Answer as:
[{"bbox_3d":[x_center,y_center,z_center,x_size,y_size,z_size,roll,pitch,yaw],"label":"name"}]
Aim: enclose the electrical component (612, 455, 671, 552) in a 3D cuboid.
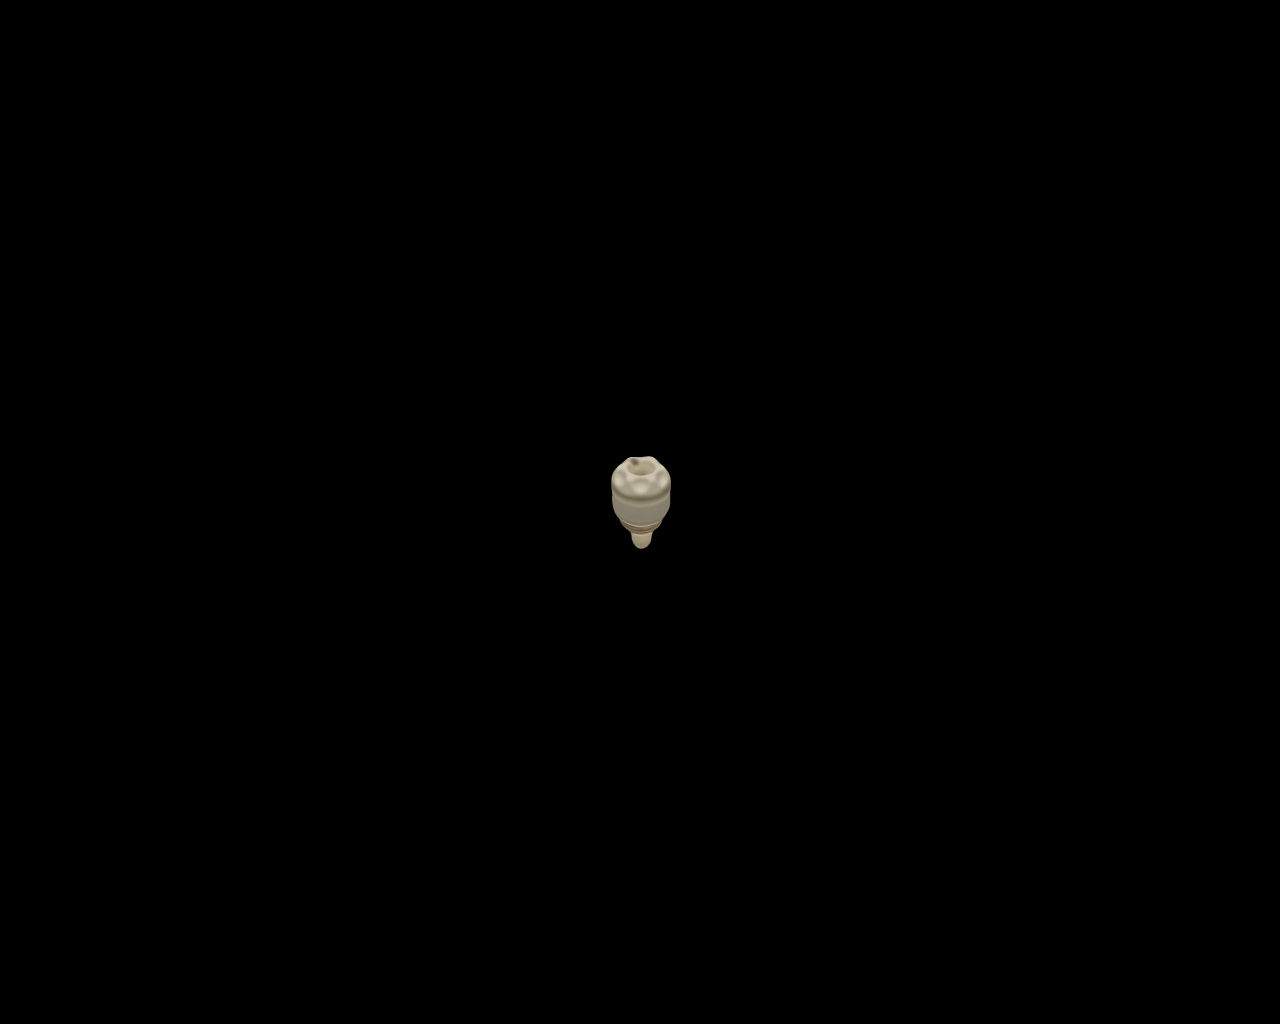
[{"bbox_3d":[0.001,-0.003,0.650,0.035,0.061,0.035,0,38,0],"label":"electrical component"}]
